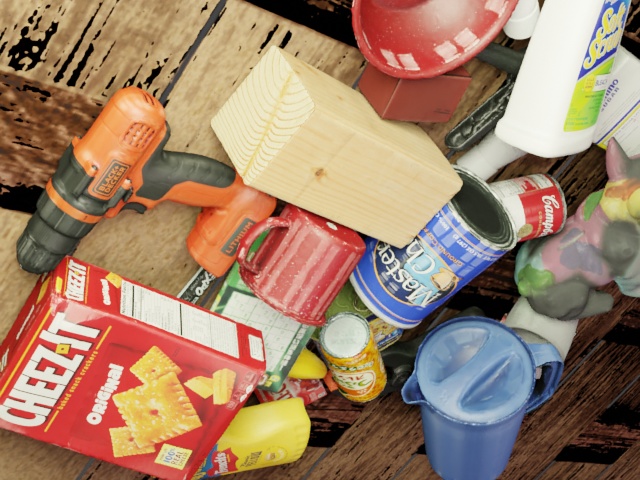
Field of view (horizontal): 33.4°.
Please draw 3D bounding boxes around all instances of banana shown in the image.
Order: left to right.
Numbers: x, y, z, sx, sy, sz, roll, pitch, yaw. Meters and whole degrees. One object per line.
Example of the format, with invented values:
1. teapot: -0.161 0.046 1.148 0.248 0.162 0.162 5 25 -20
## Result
1. banana: -0.082 0.125 1.112 0.197 0.037 0.070 0 153 -16

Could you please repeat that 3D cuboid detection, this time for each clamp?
1. clamp: 0.090 0.158 1.275 0.209 0.036 0.165 -11 136 -30
2. clamp: 0.190 -0.145 1.019 0.171 0.039 0.120 -9 137 -26

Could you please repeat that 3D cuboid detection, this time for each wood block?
1. wood block: 0.019 -0.076 0.939 0.205 0.090 0.091 22 119 -45

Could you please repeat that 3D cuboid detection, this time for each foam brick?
1. foam brick: 0.083 -0.140 0.943 0.078 0.051 0.053 0 133 -34

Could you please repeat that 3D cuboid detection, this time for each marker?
1. marker: -0.110 0.035 1.025 0.020 0.020 0.121 19 119 -44

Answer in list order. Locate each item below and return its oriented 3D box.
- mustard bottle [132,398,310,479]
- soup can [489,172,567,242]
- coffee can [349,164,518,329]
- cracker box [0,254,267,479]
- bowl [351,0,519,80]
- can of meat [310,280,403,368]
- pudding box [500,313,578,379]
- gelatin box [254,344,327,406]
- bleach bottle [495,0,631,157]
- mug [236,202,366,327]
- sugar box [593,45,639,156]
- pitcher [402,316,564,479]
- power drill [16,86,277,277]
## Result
1. mustard bottle: -0.111 0.220 1.146 0.191 0.058 0.096 -6 146 -24
2. soup can: 0.198 -0.029 1.125 0.102 0.068 0.068 -13 138 -21
3. coffee can: 0.109 0.008 1.054 0.102 0.103 0.140 13 135 -42
4. cracker box: -0.180 0.125 0.982 0.213 0.072 0.164 24 117 -23
5. bowl: 0.087 -0.212 0.861 0.162 0.055 0.162 -17 135 -18
6. can of meat: 0.036 0.088 1.149 0.102 0.057 0.084 -29 143 -4
7. pudding box: 0.263 0.137 1.367 0.113 0.039 0.090 2 129 -38
8. gelatin box: -0.038 0.161 1.197 0.073 0.030 0.089 -27 141 -6
9. bleach bottle: 0.231 -0.202 0.933 0.102 0.068 0.251 -14 124 -48
10. mug: -0.021 0.014 0.940 0.117 0.093 0.081 23 107 -38
11. sugar box: 0.320 -0.136 1.111 0.176 0.048 0.093 23 118 -42
12. pitcher: 0.190 0.201 1.269 0.145 0.149 0.243 -59 159 -26
13. power drill: -0.143 -0.026 0.907 0.187 0.057 0.185 20 118 -45
